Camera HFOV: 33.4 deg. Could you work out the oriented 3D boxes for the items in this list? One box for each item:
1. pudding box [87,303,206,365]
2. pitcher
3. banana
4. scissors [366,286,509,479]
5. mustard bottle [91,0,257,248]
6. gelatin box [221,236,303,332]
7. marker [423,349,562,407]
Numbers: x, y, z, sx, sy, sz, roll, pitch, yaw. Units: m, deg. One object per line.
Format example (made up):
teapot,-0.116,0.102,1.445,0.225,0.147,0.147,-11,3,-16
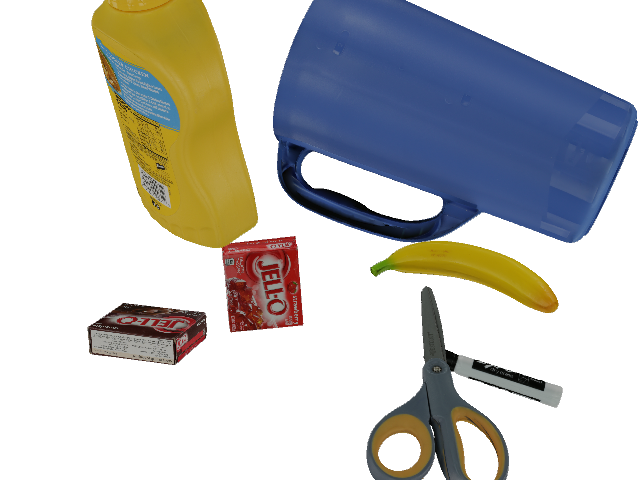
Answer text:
pudding box,-0.201,0.108,1.248,0.114,0.039,0.090,3,15,17
pitcher,0.092,-0.081,0.775,0.243,0.149,0.144,24,48,10
banana,0.155,0.034,1.106,0.198,0.069,0.037,10,-40,24
scissors,0.062,0.098,0.714,0.096,0.016,0.202,-9,36,-11
mustard bottle,-0.089,-0.089,0.619,0.058,0.191,0.096,-33,49,-23
gelatin box,-0.056,0.043,1.039,0.073,0.089,0.030,-5,27,-5
marker,0.148,0.116,0.922,0.121,0.020,0.020,18,2,6
